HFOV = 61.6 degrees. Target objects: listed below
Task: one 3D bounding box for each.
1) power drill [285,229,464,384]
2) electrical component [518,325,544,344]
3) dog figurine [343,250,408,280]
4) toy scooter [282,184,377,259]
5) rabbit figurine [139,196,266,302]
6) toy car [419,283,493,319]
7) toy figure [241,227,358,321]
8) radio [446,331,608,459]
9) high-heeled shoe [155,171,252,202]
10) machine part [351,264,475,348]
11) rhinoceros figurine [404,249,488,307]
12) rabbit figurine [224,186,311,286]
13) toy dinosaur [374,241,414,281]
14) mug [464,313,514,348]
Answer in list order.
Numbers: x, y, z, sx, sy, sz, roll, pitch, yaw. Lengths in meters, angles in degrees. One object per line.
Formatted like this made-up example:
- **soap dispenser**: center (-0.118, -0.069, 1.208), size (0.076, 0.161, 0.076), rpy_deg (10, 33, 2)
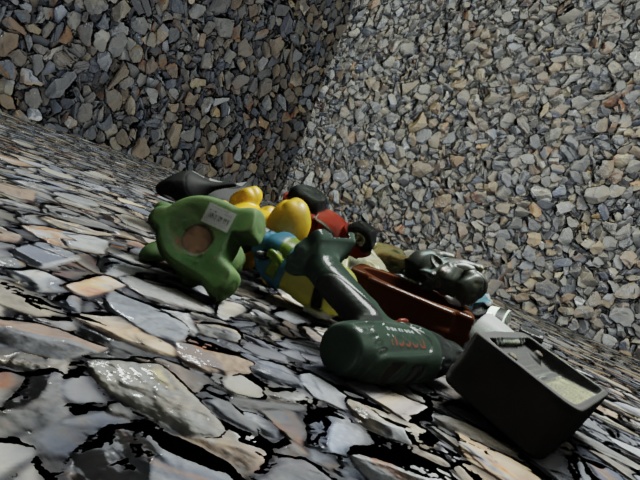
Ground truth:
- **power drill**: center (0.061, 0.085, 0.647), size (0.232, 0.086, 0.207), rpy_deg (6, 44, -51)
- **electrical component**: center (0.403, 0.210, 1.053), size (0.048, 0.074, 0.119), rpy_deg (23, 2, 23)
- **dog figurine**: center (0.103, 0.090, 1.110), size (0.191, 0.121, 0.172), rpy_deg (54, -6, 24)
- **toy scooter**: center (-0.002, -0.003, 0.925), size (0.184, 0.135, 0.075), rpy_deg (34, 27, 14)
- **rabbit figurine**: center (-0.156, 0.016, 0.706), size (0.159, 0.121, 0.170), rpy_deg (15, -14, 3)
- **toy car**: center (0.243, 0.105, 1.034), size (0.162, 0.102, 0.109), rpy_deg (-14, 3, 15)
- **toy figure**: center (-0.029, 0.043, 0.773), size (0.180, 0.089, 0.082), rpy_deg (39, 44, 15)
- **radio**: center (0.249, 0.172, 0.638), size (0.131, 0.073, 0.229), rpy_deg (40, 13, 33)
- **high-heeled shoe**: center (-0.209, -0.075, 1.037), size (0.145, 0.086, 0.248), rpy_deg (-5, -13, 3)
- **machine part**: center (0.134, 0.114, 0.854), size (0.202, 0.087, 0.201), rpy_deg (24, 5, 10)
- **rhinoceros figurine**: center (0.205, 0.055, 0.869), size (0.112, 0.073, 0.190), rpy_deg (21, 4, -21)
- **rabbit figurine**: center (-0.087, -0.010, 0.867), size (0.173, 0.162, 0.122), rpy_deg (-13, 6, 33)
- **toy dinosaur**: center (0.159, 0.055, 1.297), size (0.199, 0.105, 0.471), rpy_deg (17, -2, -5)
- **mug**: center (0.307, 0.187, 0.898), size (0.107, 0.080, 0.109), rpy_deg (38, 8, 35)
